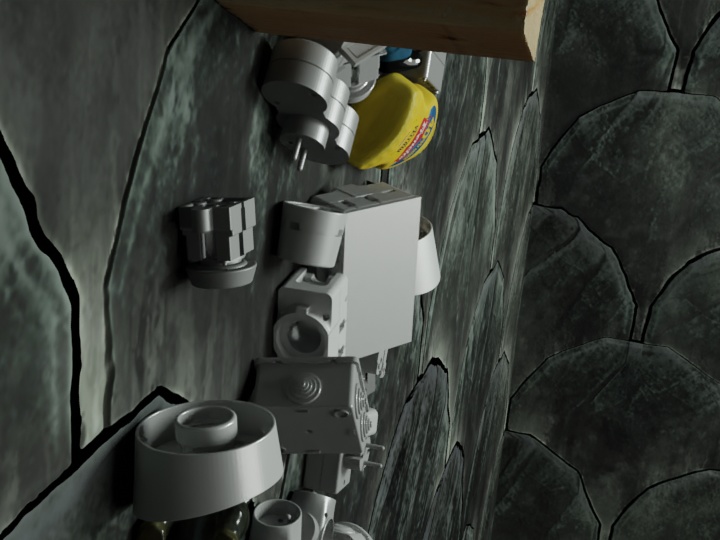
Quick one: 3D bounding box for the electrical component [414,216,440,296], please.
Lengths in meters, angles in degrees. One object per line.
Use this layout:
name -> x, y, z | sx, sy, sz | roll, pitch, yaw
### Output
electrical component -> 0.032, -0.019, 1.108 | 0.099, 0.099, 0.064 | -57, 147, -58

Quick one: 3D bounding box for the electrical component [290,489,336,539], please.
electrical component -> -0.056, 0.253, 1.042 | 0.079, 0.044, 0.077 | 62, 40, -67

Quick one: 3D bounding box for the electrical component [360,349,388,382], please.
electrical component -> -0.003, 0.081, 1.104 | 0.042, 0.064, 0.081 | 20, 80, -76

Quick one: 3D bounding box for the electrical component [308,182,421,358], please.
electrical component -> 0.000, 0.000, 1.016 | 0.089, 0.062, 0.150 | -15, 118, -35

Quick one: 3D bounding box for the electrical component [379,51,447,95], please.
electrical component -> 0.054, -0.225, 1.139 | 0.096, 0.062, 0.061 | 6, 93, -76

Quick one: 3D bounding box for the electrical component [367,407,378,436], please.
electrical component -> -0.031, 0.141, 1.022 | 0.057, 0.078, 0.058 | -5, 103, -56

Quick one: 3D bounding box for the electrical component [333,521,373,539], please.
electrical component -> -0.025, 0.305, 1.126 | 0.051, 0.080, 0.080 | 30, 69, -69

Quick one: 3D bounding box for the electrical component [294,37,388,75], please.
electrical component -> 0.006, -0.211, 0.873 | 0.121, 0.078, 0.063 | -38, 173, -33

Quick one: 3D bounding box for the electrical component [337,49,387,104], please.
electrical component -> -0.010, -0.178, 0.938 | 0.055, 0.066, 0.048 | 89, -19, -63

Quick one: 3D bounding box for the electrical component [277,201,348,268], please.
electrical component -> -0.042, -0.030, 0.906 | 0.055, 0.055, 0.047 | -14, 116, -74

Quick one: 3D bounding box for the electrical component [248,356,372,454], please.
electrical component -> -0.041, 0.117, 0.911 | 0.099, 0.100, 0.048 | 79, 11, -53

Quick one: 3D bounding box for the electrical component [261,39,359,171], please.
electrical component -> -0.041, -0.115, 0.855 | 0.138, 0.052, 0.073 | 63, 39, -67

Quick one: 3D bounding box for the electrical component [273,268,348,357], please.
electrical component -> -0.044, 0.052, 0.954 | 0.055, 0.050, 0.089 | -53, 148, -63

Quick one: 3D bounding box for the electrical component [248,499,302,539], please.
electrical component -> -0.080, 0.257, 0.953 | 0.079, 0.043, 0.077 | -51, 147, -63

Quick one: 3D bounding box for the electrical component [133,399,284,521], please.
electrical component -> -0.099, 0.124, 0.698 | 0.099, 0.099, 0.064 | -43, 133, -68

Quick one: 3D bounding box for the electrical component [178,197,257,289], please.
electrical component -> -0.095, -0.018, 0.726 | 0.066, 0.048, 0.055 | -38, 128, -69

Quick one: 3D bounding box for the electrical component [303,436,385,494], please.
electrical component -> -0.012, 0.186, 1.107 | 0.047, 0.076, 0.083 | -14, 112, -74
